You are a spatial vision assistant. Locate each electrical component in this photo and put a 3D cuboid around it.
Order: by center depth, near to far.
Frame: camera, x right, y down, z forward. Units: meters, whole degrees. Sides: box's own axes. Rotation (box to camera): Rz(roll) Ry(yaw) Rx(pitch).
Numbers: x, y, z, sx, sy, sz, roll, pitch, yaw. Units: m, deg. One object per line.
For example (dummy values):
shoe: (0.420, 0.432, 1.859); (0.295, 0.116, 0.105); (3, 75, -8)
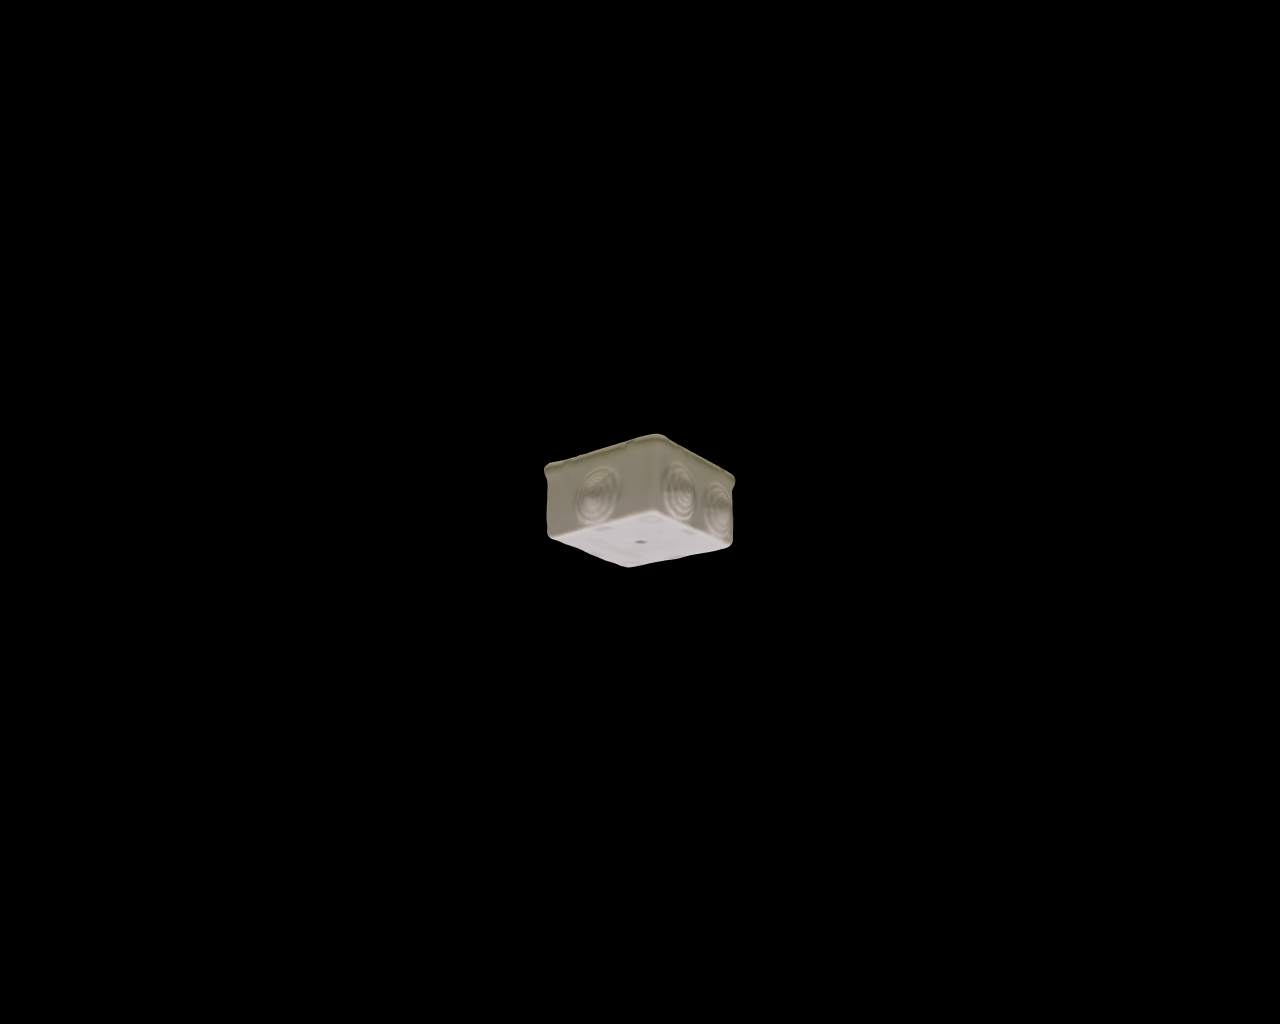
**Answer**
electrical component: (0.001, -0.003, 0.650); (0.099, 0.048, 0.099); (-14, -24, 33)
